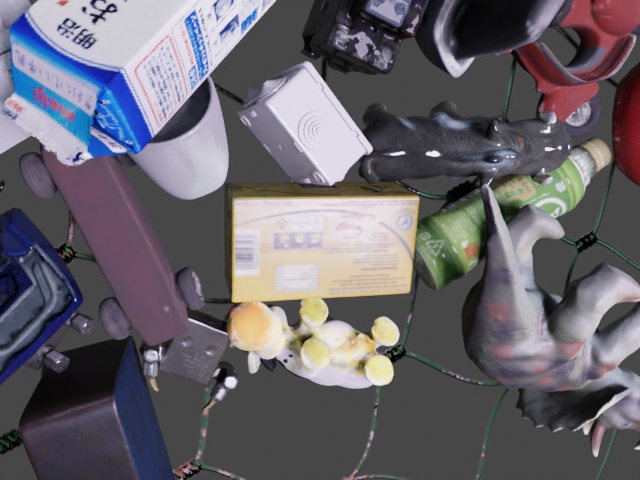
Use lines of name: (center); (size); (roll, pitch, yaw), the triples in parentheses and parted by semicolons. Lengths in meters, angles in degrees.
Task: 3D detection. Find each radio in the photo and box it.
radio: (-0.180, 0.209, 0.479); (0.073, 0.131, 0.229); (-12, 109, -11)

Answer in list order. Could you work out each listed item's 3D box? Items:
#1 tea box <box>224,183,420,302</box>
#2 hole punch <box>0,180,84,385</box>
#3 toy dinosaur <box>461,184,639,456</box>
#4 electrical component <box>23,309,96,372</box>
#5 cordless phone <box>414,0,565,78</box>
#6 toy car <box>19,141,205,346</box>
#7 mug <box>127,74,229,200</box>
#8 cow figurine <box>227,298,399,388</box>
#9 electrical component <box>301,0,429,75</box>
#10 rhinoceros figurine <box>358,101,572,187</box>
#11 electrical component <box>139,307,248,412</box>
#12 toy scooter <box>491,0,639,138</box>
tea box: (-0.001, -0.002, 0.497); (0.170, 0.068, 0.098); (0, 107, -16)
hole punch: (-0.263, 0.039, 0.421); (0.142, 0.116, 0.092); (-46, 137, 5)
toy dinosaur: (0.215, 0.093, 0.521); (0.404, 0.131, 0.192); (27, 107, -29)
electrical component: (-0.240, 0.074, 0.460); (0.063, 0.094, 0.021); (-61, 152, -22)
cordless phone: (0.145, -0.206, 0.412); (0.088, 0.184, 0.146); (29, 97, -17)
toy car: (-0.170, -0.004, 0.459); (0.089, 0.053, 0.202); (-24, 107, -2)
mug: (-0.118, -0.086, 0.428); (0.081, 0.110, 0.107); (-30, 155, -11)
cow figurine: (-0.016, 0.101, 0.521); (0.167, 0.098, 0.068); (18, 60, -18)
electrical component: (0.039, -0.191, 0.415); (0.058, 0.134, 0.114); (16, 100, -20)
rhinoceros figurine: (0.125, -0.087, 0.483); (0.190, 0.112, 0.073); (-2, 105, -6)
electrical component: (-0.118, 0.112, 0.512); (0.102, 0.045, 0.078); (32, 97, -22)
toy scooter: (0.233, -0.195, 0.499); (0.135, 0.075, 0.183); (18, 105, -20)
